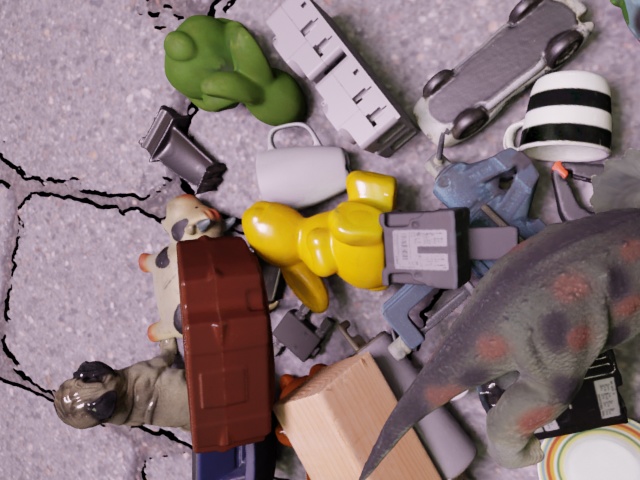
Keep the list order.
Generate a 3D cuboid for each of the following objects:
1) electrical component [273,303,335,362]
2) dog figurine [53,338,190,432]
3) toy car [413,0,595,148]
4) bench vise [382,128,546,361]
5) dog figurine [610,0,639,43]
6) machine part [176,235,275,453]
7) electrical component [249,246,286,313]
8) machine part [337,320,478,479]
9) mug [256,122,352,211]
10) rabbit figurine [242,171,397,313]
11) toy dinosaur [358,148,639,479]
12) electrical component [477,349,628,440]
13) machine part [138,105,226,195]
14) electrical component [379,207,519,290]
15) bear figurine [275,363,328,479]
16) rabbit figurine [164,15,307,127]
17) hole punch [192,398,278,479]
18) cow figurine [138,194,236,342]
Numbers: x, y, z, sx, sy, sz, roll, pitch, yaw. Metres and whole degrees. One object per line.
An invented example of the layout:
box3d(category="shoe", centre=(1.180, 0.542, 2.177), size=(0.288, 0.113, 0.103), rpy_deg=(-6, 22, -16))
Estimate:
box3d(category="electrical component", centre=(-0.026, 0.125, 0.697), size=(0.063, 0.021, 0.094), rpy_deg=(41, 106, 15))
box3d(category="dog figurine", centre=(-0.214, 0.208, 0.686), size=(0.173, 0.190, 0.121), rpy_deg=(8, 96, 20))
box3d(category="toy car", centre=(0.192, -0.182, 0.579), size=(0.202, 0.056, 0.073), rpy_deg=(-39, 73, 18))
box3d(category="bench vise", centre=(0.150, 0.025, 0.567), size=(0.240, 0.129, 0.223), rpy_deg=(-43, 84, 7))
box3d(category="dog figurine", centre=(0.361, -0.156, 0.488), size=(0.192, 0.108, 0.219), rpy_deg=(8, 98, 20))
box3d(category="machine part", centre=(-0.108, 0.107, 0.591), size=(0.087, 0.202, 0.200), rpy_deg=(-5, 108, -17))
box3d(category="electrical component", centre=(-0.073, 0.046, 0.700), size=(0.078, 0.045, 0.102), rpy_deg=(24, 101, 17))
box3d(category="machine part", centre=(0.098, 0.193, 0.621), size=(0.079, 0.079, 0.243), rpy_deg=(-41, 79, 18))
box3d(category="mug", centre=(-0.017, -0.089, 0.658), size=(0.107, 0.081, 0.109), rpy_deg=(-9, 88, 10))
box3d(category="rabbit figurine", centre=(-0.001, -0.002, 0.614), size=(0.173, 0.122, 0.162), rpy_deg=(5, 137, 8))
box3d(category="toy dinosaur", centre=(0.195, 0.041, 0.409), size=(0.405, 0.131, 0.192), rpy_deg=(-25, 116, -17))
box3d(category="electrical component", centre=(0.231, 0.148, 0.547), size=(0.134, 0.058, 0.114), rpy_deg=(-16, 126, 17))
box3d(category="machine part", centre=(-0.191, -0.122, 0.744), size=(0.139, 0.039, 0.084), rpy_deg=(44, 102, 16))
box3d(category="electrical component", centre=(0.117, 0.007, 0.495), size=(0.119, 0.048, 0.074), rpy_deg=(4, 100, 32))
box3d(category="bear figurine", centre=(-0.009, 0.259, 0.642), size=(0.120, 0.132, 0.195), rpy_deg=(-25, 90, 44))
box3d(category="rabbit figurine", centre=(-0.092, -0.204, 0.654), size=(0.170, 0.159, 0.121), rpy_deg=(29, 93, 3))
box3d(category="hole punch", centre=(-0.088, 0.254, 0.674), size=(0.092, 0.115, 0.142), rpy_deg=(-2, 90, 35))
box3d(category="cow figurine", centre=(-0.174, 0.035, 0.720), size=(0.127, 0.085, 0.194), rpy_deg=(-7, 88, 28))
